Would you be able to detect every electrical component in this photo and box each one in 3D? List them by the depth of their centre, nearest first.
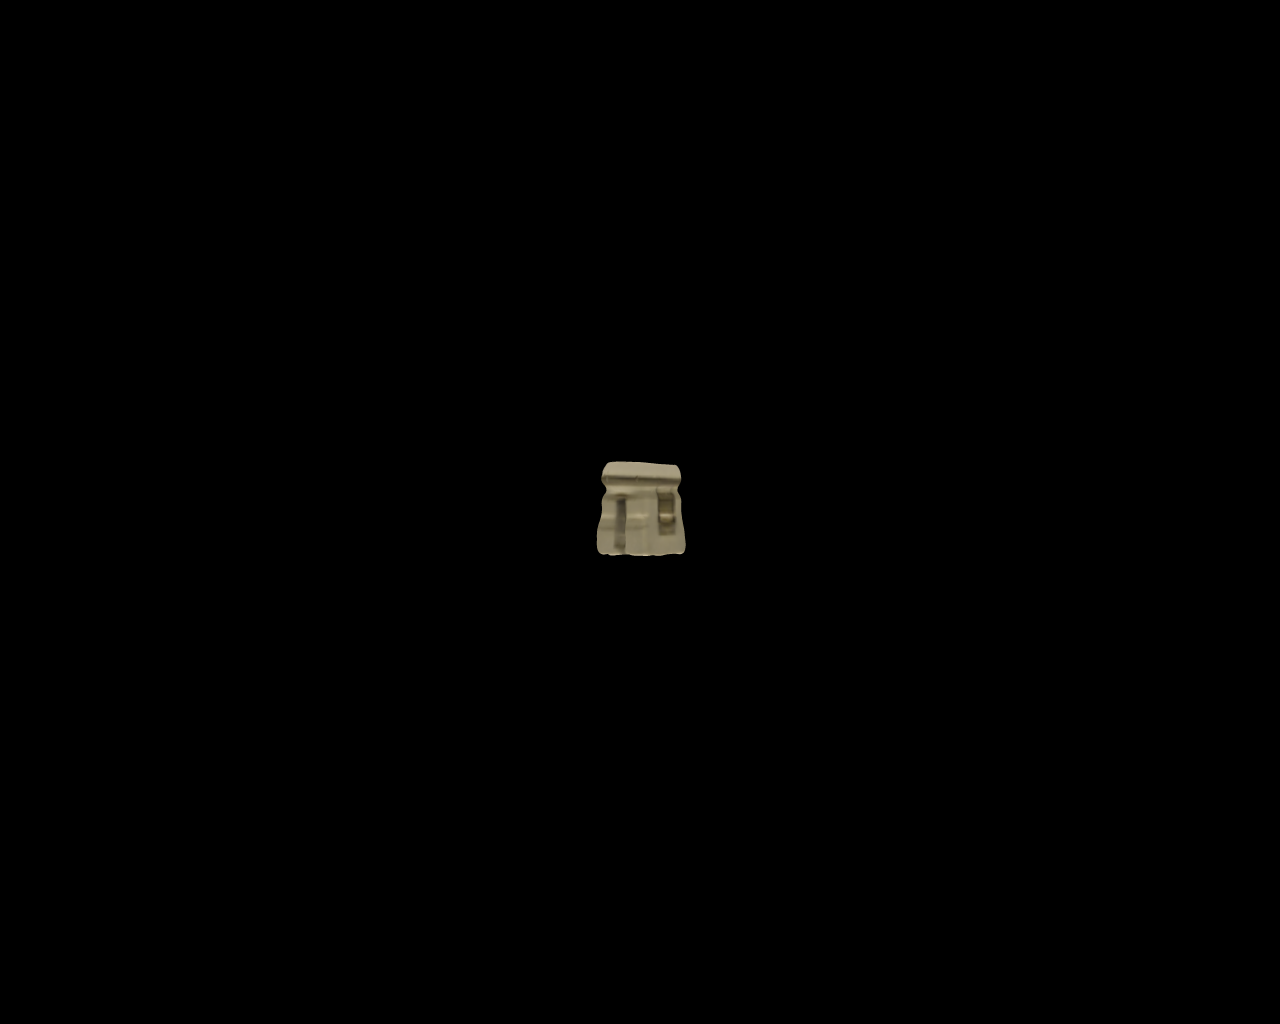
[{"bbox_3d":[0.001,-0.003,0.650,0.066,0.055,0.048,0,0,44],"label":"electrical component"}]
